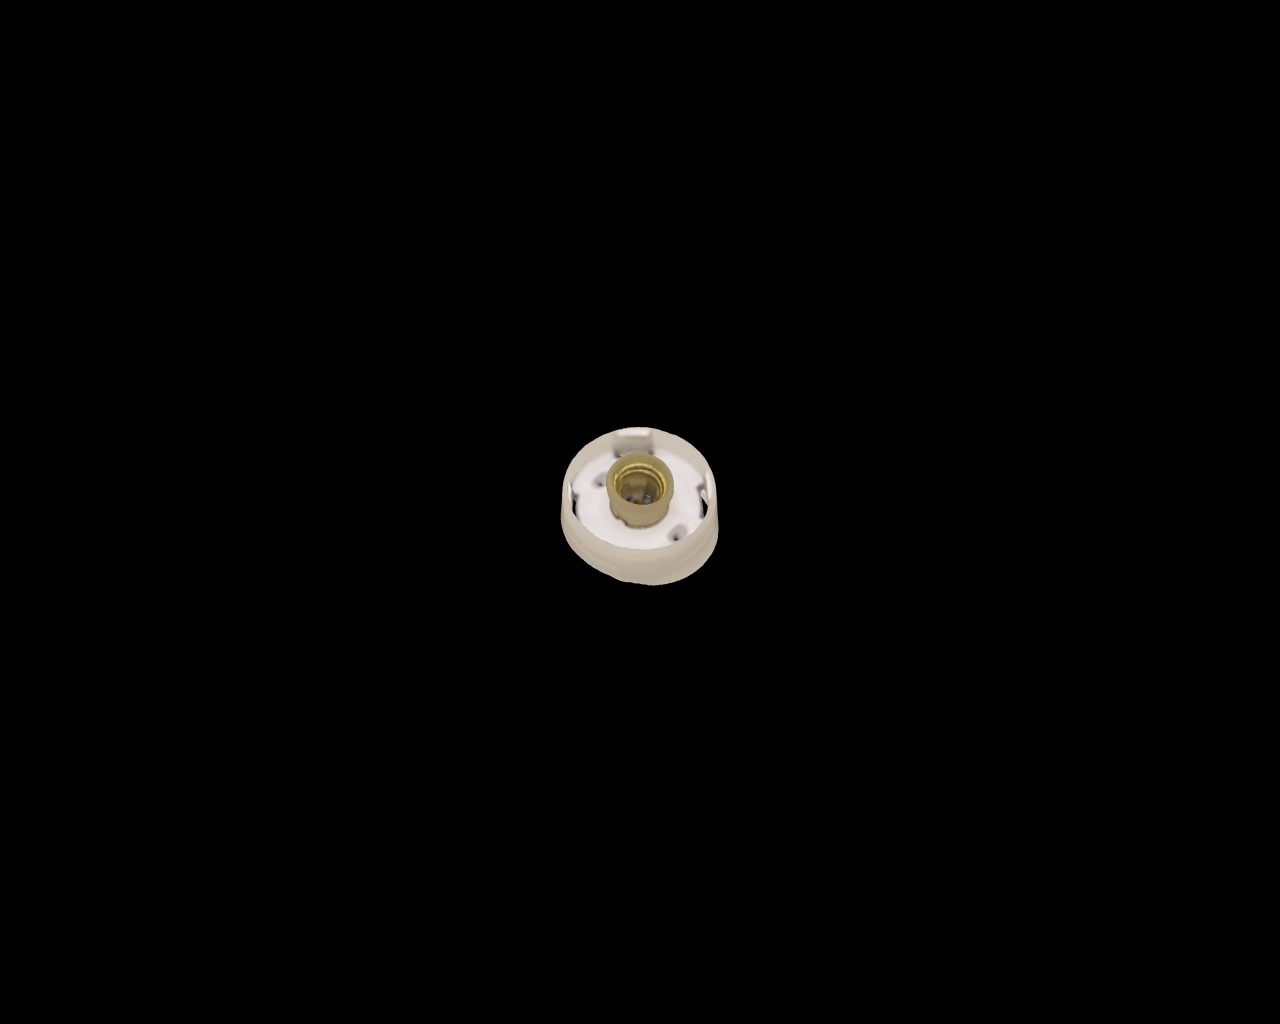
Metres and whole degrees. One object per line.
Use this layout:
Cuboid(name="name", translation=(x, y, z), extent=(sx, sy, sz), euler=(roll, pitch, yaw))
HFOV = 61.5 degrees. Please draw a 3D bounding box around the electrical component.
Cuboid(name="electrical component", translation=(0.001, -0.003, 0.650), extent=(0.099, 0.099, 0.064), euler=(0, -34, 0))
